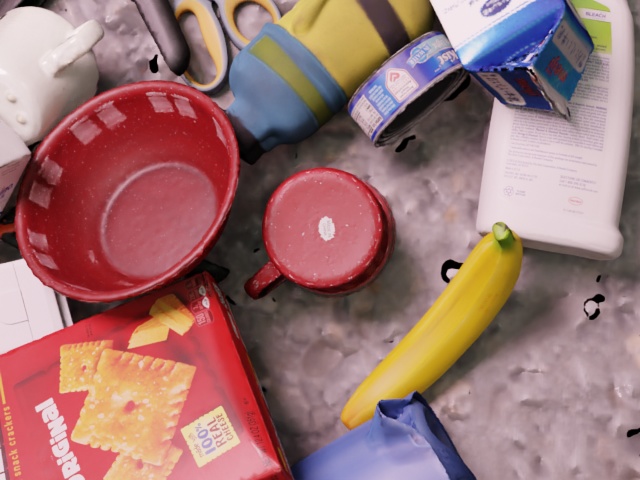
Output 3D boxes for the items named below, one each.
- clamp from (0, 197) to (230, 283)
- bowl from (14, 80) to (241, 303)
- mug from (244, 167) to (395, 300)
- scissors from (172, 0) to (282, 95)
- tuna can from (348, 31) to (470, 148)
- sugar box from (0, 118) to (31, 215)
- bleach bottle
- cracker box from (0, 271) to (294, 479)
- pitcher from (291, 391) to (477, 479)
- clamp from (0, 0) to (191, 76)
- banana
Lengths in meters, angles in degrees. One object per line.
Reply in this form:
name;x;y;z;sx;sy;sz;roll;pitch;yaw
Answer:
clamp;-0.148;-0.028;0.775;0.171;0.039;0.120;0;76;4
bowl;-0.119;-0.024;0.710;0.162;0.055;0.162;-8;63;17
mug;-0.005;0.001;0.736;0.117;0.081;0.093;-36;85;3
scissors;-0.084;-0.209;0.787;0.096;0.016;0.202;-10;87;4
tuna can;0.061;-0.104;0.733;0.086;0.086;0.034;-39;82;3
sugar box;-0.272;-0.028;0.739;0.093;0.048;0.176;44;124;5
bleach bottle;0.177;-0.118;0.734;0.102;0.068;0.251;11;86;8
cracker box;-0.138;0.130;0.669;0.213;0.072;0.164;-22;50;-3
pitcher;0.000;0.221;0.712;0.243;0.145;0.149;-29;73;7
clamp;-0.170;-0.224;0.779;0.165;0.036;0.210;2;90;12
banana;0.082;0.056;0.725;0.037;0.069;0.198;54;125;34
